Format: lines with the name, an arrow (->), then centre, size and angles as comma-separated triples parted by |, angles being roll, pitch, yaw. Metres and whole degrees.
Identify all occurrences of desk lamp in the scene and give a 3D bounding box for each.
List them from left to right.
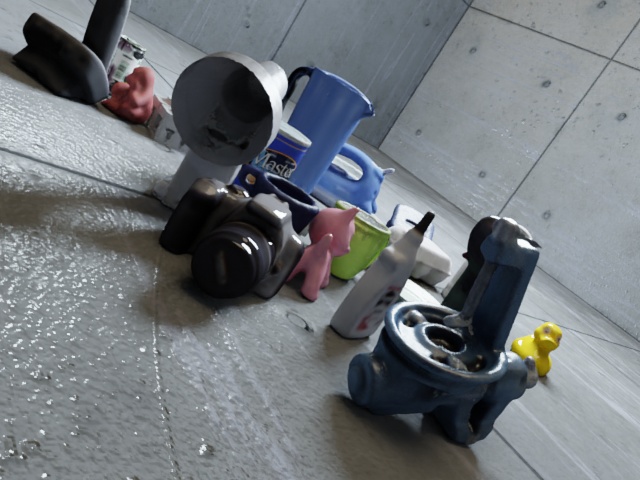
desk lamp -> -0.117, -0.126, 0.706 | 0.118, 0.213, 0.203 | 32, 14, -3

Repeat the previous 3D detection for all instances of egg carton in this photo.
egg carton -> 0.187, 0.030, 1.127 | 0.151, 0.069, 0.107 | 22, 18, -35

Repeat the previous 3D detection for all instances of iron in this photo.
iron -> 0.033, -0.160, 1.279 | 0.258, 0.141, 0.119 | 34, 14, 6

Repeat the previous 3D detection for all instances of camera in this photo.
camera -> -0.090, -0.004, 0.588 | 0.143, 0.100, 0.137 | 33, 14, 0

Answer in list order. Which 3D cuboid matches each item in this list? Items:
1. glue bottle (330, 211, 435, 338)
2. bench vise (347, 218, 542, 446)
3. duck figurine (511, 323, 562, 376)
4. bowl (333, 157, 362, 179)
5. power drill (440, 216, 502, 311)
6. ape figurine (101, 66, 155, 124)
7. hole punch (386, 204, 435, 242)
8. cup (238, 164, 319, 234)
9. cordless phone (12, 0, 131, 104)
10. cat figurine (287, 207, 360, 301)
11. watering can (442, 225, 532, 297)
glue bottle -> 0.081, 0.038, 0.667 | 0.037, 0.173, 0.078 | 40, 16, 26
bench vise -> 0.150, 0.086, 0.563 | 0.208, 0.219, 0.121 | 16, 22, -49
duck figurine -> 0.397, 0.186, 1.028 | 0.077, 0.086, 0.105 | 34, 14, 5
bowl -> 0.052, -0.147, 1.411 | 0.167, 0.074, 0.167 | 31, 15, -8
power drill -> 0.191, 0.064, 0.744 | 0.075, 0.208, 0.230 | 38, 15, 21
ape figurine -> -0.303, -0.243, 0.939 | 0.076, 0.092, 0.077 | 24, 17, -30
hole punch -> 0.196, -0.015, 1.251 | 0.109, 0.091, 0.101 | 31, 14, -7
cup -> -0.072, -0.034, 0.738 | 0.117, 0.095, 0.092 | 36, 15, 12
cordless phone -> -0.364, -0.318, 0.869 | 0.147, 0.185, 0.094 | 35, 14, 9
cat figurine -> 0.007, 0.003, 0.738 | 0.067, 0.117, 0.128 | 33, 14, 2
watering can -> 0.331, 0.053, 1.106 | 0.101, 0.194, 0.173 | 35, 15, 10
